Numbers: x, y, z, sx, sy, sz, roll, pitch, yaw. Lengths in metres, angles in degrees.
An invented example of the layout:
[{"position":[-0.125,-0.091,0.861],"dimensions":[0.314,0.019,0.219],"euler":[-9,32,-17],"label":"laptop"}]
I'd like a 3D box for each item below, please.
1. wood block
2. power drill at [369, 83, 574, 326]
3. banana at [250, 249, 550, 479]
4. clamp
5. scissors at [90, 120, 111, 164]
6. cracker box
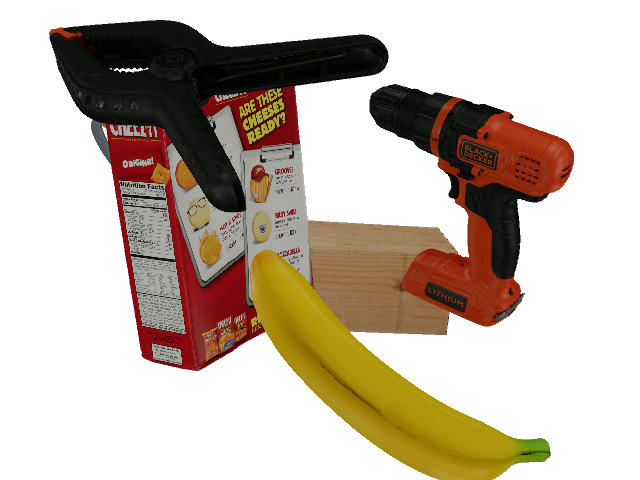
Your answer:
[{"position":[0.021,0.035,1.064],"dimensions":[0.206,0.091,0.090],"euler":[3,16,-9],"label":"wood block"},{"position":[0.115,-0.031,0.912],"dimensions":[0.185,0.188,0.057],"euler":[25,41,30],"label":"power drill"},{"position":[0.025,0.071,0.566],"dimensions":[0.198,0.037,0.069],"euler":[36,21,19],"label":"banana"},{"position":[-0.075,-0.099,0.647],"dimensions":[0.210,0.036,0.164],"euler":[25,49,31],"label":"clamp"},{"position":[-0.154,-0.050,1.056],"dimensions":[0.016,0.201,0.096],"euler":[-26,26,25],"label":"scissors"},{"position":[-0.084,-0.026,0.859],"dimensions":[0.072,0.214,0.163],"euler":[5,20,35],"label":"cracker box"}]
